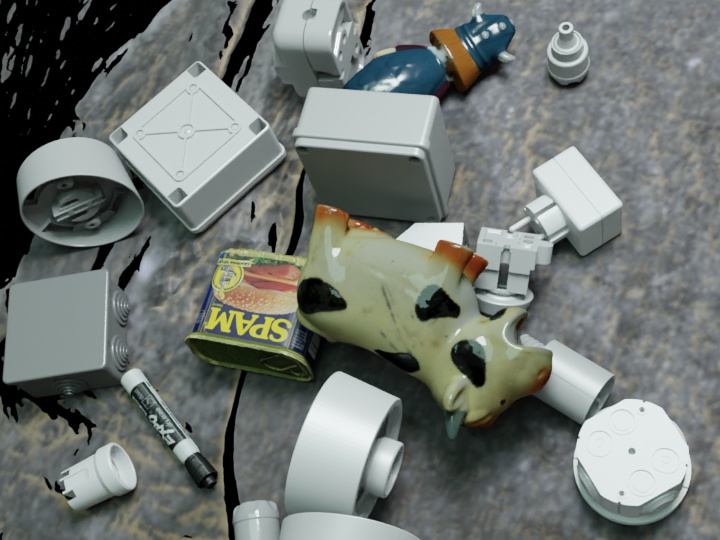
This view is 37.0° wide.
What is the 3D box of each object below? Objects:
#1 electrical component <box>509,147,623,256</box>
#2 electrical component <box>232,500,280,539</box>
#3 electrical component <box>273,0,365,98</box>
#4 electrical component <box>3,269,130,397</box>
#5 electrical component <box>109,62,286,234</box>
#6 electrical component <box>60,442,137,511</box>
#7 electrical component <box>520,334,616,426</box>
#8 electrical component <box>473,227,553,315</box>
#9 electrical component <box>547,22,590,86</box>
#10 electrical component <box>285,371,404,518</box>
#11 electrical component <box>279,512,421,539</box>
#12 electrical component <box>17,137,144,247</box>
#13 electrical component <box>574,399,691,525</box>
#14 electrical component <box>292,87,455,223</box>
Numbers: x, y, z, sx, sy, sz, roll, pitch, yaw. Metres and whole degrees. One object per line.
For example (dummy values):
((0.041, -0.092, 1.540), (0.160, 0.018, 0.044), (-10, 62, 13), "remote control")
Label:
((0.154, -0.044, 0.837), (0.077, 0.047, 0.065), (-32, 62, -3), "electrical component")
((-0.074, 0.201, 0.785), (0.035, 0.035, 0.061), (-12, 66, 8), "electrical component")
((-0.037, -0.190, 0.925), (0.059, 0.095, 0.053), (7, 67, 17), "electrical component")
((-0.240, 0.054, 0.886), (0.100, 0.048, 0.099), (-9, 63, 9), "electrical component")
((-0.141, -0.107, 0.933), (0.109, 0.056, 0.109), (-42, 63, -8), "electrical component")
((-0.203, 0.161, 0.833), (0.046, 0.040, 0.040), (-27, 62, 7), "electrical component")
((0.140, 0.075, 0.787), (0.081, 0.043, 0.043), (32, 76, 24), "electrical component")
((0.109, 0.002, 0.815), (0.066, 0.055, 0.048), (8, 23, 9), "electrical component")
((0.172, -0.182, 0.889), (0.035, 0.061, 0.035), (-5, 64, 11), "electrical component")
((-0.004, 0.132, 0.762), (0.060, 0.108, 0.108), (17, 70, 14), "electrical component")
((-0.010, 0.200, 0.734), (0.099, 0.099, 0.064), (12, 75, 19), "electrical component")
((-0.240, -0.063, 0.916), (0.099, 0.099, 0.064), (-27, 56, 0), "electrical component")
((0.188, 0.132, 0.744), (0.080, 0.051, 0.080), (-5, 64, 11), "electrical component")
((0.014, -0.091, 0.859), (0.109, 0.108, 0.056), (7, 65, 17), "electrical component")
